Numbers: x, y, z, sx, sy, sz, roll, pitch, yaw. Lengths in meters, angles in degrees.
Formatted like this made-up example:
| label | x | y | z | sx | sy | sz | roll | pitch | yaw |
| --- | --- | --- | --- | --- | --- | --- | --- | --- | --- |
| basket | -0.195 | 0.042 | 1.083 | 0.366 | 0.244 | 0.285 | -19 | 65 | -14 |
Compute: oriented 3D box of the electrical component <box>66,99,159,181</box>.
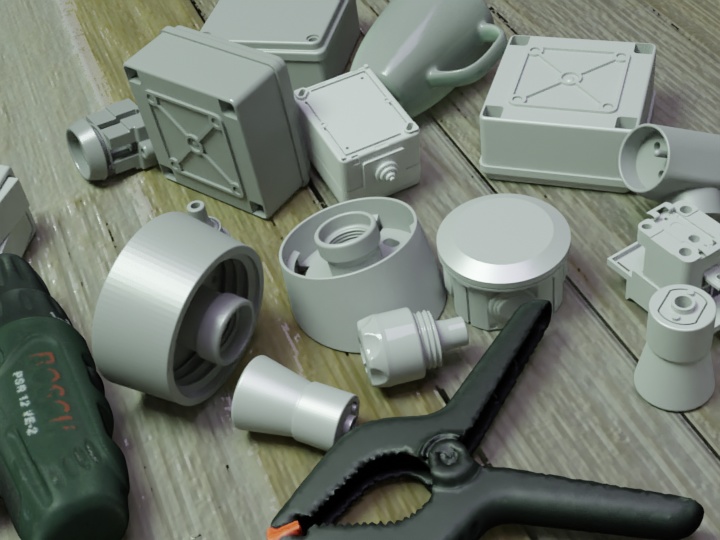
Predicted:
| label | x | y | z | sx | sy | sz | roll | pitch | yaw |
| --- | --- | --- | --- | --- | --- | --- | --- | --- | --- |
| electrical component | -0.187 | -0.096 | 0.810 | 0.055 | 0.048 | 0.066 | -25 | 45 | -26 |

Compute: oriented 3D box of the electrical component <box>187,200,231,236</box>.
| label | x | y | z | sx | sy | sz | roll | pitch | yaw |
| --- | --- | --- | --- | --- | --- | --- | --- | --- | --- |
| electrical component | -0.101 | -0.018 | 0.700 | 0.035 | 0.061 | 0.035 | -5 | 42 | 4 |

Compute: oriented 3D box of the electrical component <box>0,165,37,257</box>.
| label | x | y | z | sx | sy | sz | roll | pitch | yaw |
| --- | --- | --- | --- | --- | --- | --- | --- | --- | --- |
| electrical component | -0.266 | -0.020 | 0.731 | 0.061 | 0.061 | 0.096 | 2 | 45 | 12 |

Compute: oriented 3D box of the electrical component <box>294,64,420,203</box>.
| label | x | y | z | sx | sy | sz | roll | pitch | yaw |
| --- | --- | --- | --- | --- | --- | --- | --- | --- | --- |
| electrical component | 0.001 | -0.087 | 0.759 | 0.062 | 0.061 | 0.096 | -23 | 53 | -15 |

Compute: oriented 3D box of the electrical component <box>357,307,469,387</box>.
| label | x | y | z | sx | sy | sz | roll | pitch | yaw |
| --- | --- | --- | --- | --- | --- | --- | --- | --- | --- |
| electrical component | 0.032 | 0.042 | 0.627 | 0.062 | 0.043 | 0.043 | -13 | 43 | -5 |

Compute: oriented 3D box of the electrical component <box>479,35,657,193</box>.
| label | x | y | z | sx | sy | sz | roll | pitch | yaw |
| --- | --- | --- | --- | --- | --- | --- | --- | --- | --- |
| electrical component | 0.148 | -0.113 | 0.759 | 0.109 | 0.056 | 0.108 | 8 | 46 | 18 |

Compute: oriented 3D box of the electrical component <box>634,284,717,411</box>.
| label | x | y | z | sx | sy | sz | roll | pitch | yaw |
| --- | --- | --- | --- | --- | --- | --- | --- | --- | --- |
| electrical component | 0.174 | 0.040 | 0.588 | 0.044 | 0.065 | 0.044 | -5 | 43 | 5 |

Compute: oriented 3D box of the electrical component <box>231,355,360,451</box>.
| label | x | y | z | sx | sy | sz | roll | pitch | yaw |
| --- | --- | --- | --- | --- | --- | --- | --- | --- | --- |
| electrical component | -0.033 | 0.078 | 0.604 | 0.065 | 0.044 | 0.044 | 16 | 49 | 19 |

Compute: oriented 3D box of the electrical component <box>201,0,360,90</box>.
| label | x | y | z | sx | sy | sz | roll | pitch | yaw |
| --- | --- | --- | --- | --- | --- | --- | --- | --- | --- |
| electrical component | -0.065 | -0.190 | 0.877 | 0.109 | 0.056 | 0.108 | 5 | 45 | 15 |

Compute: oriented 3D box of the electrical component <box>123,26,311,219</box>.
| label | x | y | z | sx | sy | sz | roll | pitch | yaw |
| --- | --- | --- | --- | --- | --- | --- | --- | --- | --- |
| electrical component | -0.098 | -0.104 | 0.756 | 0.109 | 0.108 | 0.056 | 23 | 55 | 30 |

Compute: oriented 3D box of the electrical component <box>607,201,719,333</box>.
| label | x | y | z | sx | sy | sz | roll | pitch | yaw |
| --- | --- | --- | --- | --- | --- | --- | --- | --- | --- |
| electrical component | 0.189 | -0.002 | 0.631 | 0.042 | 0.063 | 0.081 | -28 | 46 | -20 |

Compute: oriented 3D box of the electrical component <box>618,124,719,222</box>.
| label | x | y | z | sx | sy | sz | roll | pitch | yaw |
| --- | --- | --- | --- | --- | --- | --- | --- | --- | --- |
| electrical component | 0.210 | -0.050 | 0.683 | 0.077 | 0.043 | 0.079 | 3 | 75 | -32 |

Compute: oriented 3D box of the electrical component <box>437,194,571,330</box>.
| label | x | y | z | sx | sy | sz | roll | pitch | yaw |
| --- | --- | --- | --- | --- | --- | --- | --- | --- | --- |
| electrical component | 0.089 | -0.006 | 0.661 | 0.080 | 0.051 | 0.080 | -5 | 43 | 5 |

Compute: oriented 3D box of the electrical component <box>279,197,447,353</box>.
| label | x | y | z | sx | sy | sz | roll | pitch | yaw |
| --- | --- | --- | --- | --- | --- | --- | --- | --- | --- |
| electrical component | 0.000 | 0.000 | 0.679 | 0.099 | 0.064 | 0.099 | -14 | 32 | 9 |

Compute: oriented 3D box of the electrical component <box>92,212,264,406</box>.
| label | x | y | z | sx | sy | sz | roll | pitch | yaw |
| --- | --- | --- | --- | --- | --- | --- | --- | --- | --- |
| electrical component | -0.097 | 0.026 | 0.623 | 0.060 | 0.108 | 0.108 | 21 | 51 | 20 |
